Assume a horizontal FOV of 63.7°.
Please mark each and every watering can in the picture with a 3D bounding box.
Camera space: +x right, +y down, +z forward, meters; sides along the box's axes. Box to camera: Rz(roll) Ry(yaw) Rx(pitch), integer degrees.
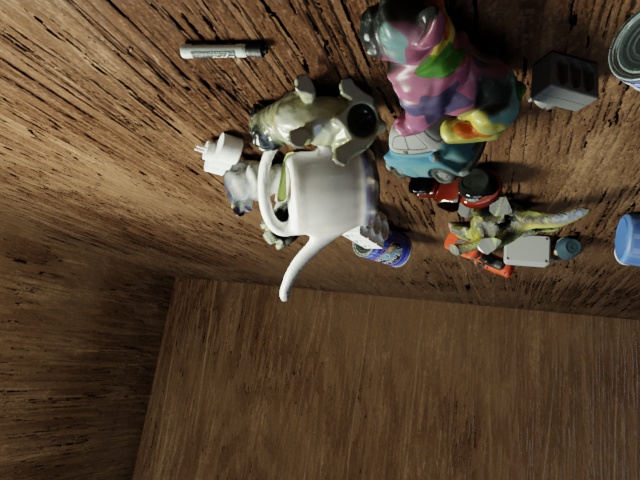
[{"bbox_3d":[0.003,-0.048,0.957,0.224,0.341,0.106,-7,-154,-6],"label":"watering can"}]

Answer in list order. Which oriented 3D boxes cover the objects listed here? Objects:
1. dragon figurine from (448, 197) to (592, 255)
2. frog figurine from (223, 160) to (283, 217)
[{"bbox_3d":[0.449,-0.036,1.173,0.243,0.122,0.408,-4,179,-40],"label":"dragon figurine"},{"bbox_3d":[-0.116,-0.130,1.078,0.159,0.124,0.137,-32,167,10],"label":"frog figurine"}]
